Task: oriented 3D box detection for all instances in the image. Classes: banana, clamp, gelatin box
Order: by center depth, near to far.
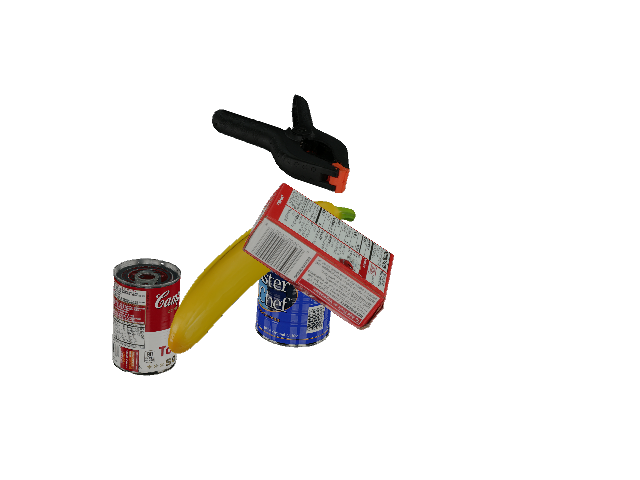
[{"bbox_3d":[0.001,0.009,0.655,0.089,0.030,0.073,34,20,-5],"label":"gelatin box"},{"bbox_3d":[-0.055,0.024,0.892,0.198,0.037,0.069,-36,-41,-3],"label":"banana"},{"bbox_3d":[-0.036,-0.103,1.130,0.120,0.039,0.172,-15,39,-24],"label":"clamp"}]

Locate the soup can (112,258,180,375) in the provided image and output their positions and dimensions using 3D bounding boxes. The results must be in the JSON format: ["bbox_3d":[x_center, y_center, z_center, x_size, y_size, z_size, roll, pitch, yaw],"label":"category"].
[{"bbox_3d":[-0.179,0.078,1.092,0.068,0.102,0.068,5,21,-2],"label":"soup can"}]

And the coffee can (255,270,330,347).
[{"bbox_3d":[-0.032,0.057,1.425,0.103,0.140,0.103,4,24,-2],"label":"coffee can"}]
